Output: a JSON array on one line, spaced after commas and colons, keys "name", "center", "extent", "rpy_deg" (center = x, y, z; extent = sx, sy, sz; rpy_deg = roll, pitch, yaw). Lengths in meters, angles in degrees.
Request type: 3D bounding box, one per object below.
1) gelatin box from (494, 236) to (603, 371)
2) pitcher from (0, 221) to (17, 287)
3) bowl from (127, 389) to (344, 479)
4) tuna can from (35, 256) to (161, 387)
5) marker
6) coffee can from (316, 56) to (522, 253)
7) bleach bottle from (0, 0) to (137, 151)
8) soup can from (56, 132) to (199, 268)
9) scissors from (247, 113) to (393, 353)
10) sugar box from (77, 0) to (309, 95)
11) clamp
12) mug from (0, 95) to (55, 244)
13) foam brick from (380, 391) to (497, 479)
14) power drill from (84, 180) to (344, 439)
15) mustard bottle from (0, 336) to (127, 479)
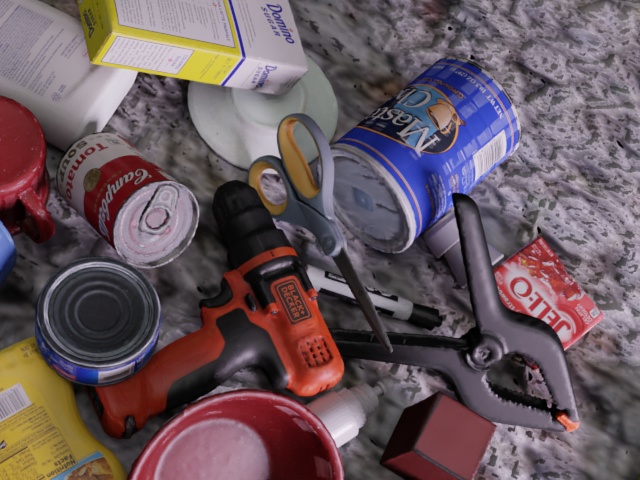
[{"name": "gelatin box", "center": [0.183, 0.053, 0.896], "extent": [0.073, 0.030, 0.089], "rpy_deg": [-34, 82, -24]}, {"name": "pitcher", "center": [-0.301, 0.071, 0.691], "extent": [0.149, 0.145, 0.242], "rpy_deg": [28, 61, 4]}, {"name": "bowl", "center": [-0.066, 0.175, 0.746], "extent": [0.161, 0.055, 0.162], "rpy_deg": [-4, 100, -23]}, {"name": "tuna can", "center": [-0.152, 0.055, 0.735], "extent": [0.086, 0.034, 0.086], "rpy_deg": [6, 61, -10]}, {"name": "marker", "center": [0.043, 0.048, 0.864], "extent": [0.121, 0.020, 0.020], "rpy_deg": [20, 66, -9]}, {"name": "coffee can", "center": [0.081, -0.071, 0.873], "extent": [0.140, 0.103, 0.103], "rpy_deg": [-40, 85, -25]}, {"name": "bleach bottle", "center": [-0.273, -0.168, 0.832], "extent": [0.251, 0.068, 0.102], "rpy_deg": [30, 65, -1]}, {"name": "soup can", "center": [-0.143, -0.032, 0.786], "extent": [0.068, 0.068, 0.102], "rpy_deg": [-29, 41, -23]}, {"name": "scissors", "center": [-0.006, 0.001, 0.838], "extent": [0.016, 0.096, 0.202], "rpy_deg": [-7, 79, -48]}, {"name": "sugar box", "center": [-0.100, -0.171, 0.839], "extent": [0.175, 0.048, 0.093], "rpy_deg": [7, 56, -38]}, {"name": "clamp", "center": [0.129, 0.073, 0.834], "extent": [0.210, 0.036, 0.165], "rpy_deg": [33, 108, -8]}, {"name": "mug", "center": [-0.237, -0.046, 0.785], "extent": [0.093, 0.082, 0.117], "rpy_deg": [-37, 84, -25]}, {"name": "foam brick", "center": [0.088, 0.155, 0.806], "extent": [0.051, 0.078, 0.053], "rpy_deg": [31, 67, -4]}, {"name": "power drill", "center": [-0.095, 0.054, 0.801], "extent": [0.187, 0.057, 0.184], "rpy_deg": [-20, 69, -20]}, {"name": "mustard bottle", "center": [-0.185, 0.169, 0.732], "extent": [0.096, 0.058, 0.192], "rpy_deg": [-30, 80, -16]}]
